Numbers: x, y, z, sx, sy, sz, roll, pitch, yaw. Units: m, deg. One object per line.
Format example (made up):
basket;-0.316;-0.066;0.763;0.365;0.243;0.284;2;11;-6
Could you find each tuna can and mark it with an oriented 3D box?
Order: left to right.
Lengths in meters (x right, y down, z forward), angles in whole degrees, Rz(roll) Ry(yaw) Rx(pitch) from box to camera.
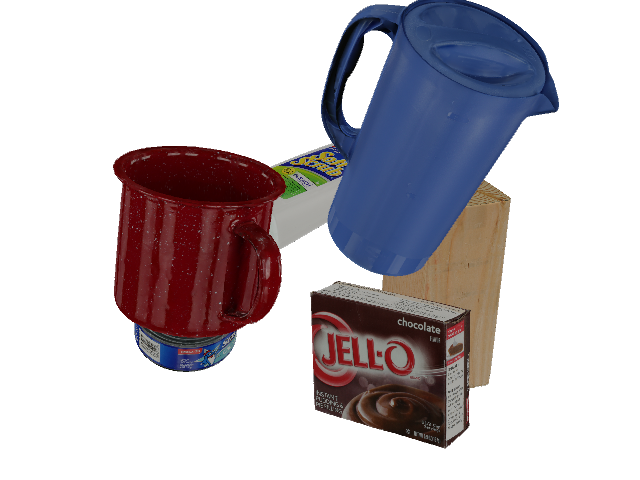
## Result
tuna can;-0.110;0.067;0.877;0.086;0.034;0.086;5;40;-4

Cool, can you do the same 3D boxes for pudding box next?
pudding box;0.047;0.082;0.732;0.114;0.090;0.039;9;21;34

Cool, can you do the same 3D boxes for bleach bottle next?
bleach bottle;0.013;-0.077;1.277;0.250;0.068;0.103;-30;45;-31

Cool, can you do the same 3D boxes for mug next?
mug;-0.062;0.005;0.581;0.093;0.081;0.117;-13;30;-43

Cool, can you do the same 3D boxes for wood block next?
wood block;0.121;0.042;1.071;0.090;0.206;0.091;-8;27;-21

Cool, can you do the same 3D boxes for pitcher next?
pitcher;0.083;-0.088;0.948;0.144;0.149;0.243;-8;-39;-31
